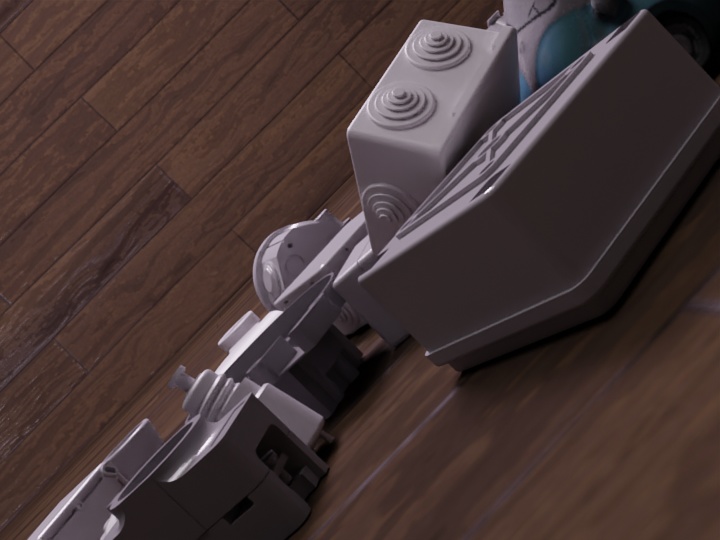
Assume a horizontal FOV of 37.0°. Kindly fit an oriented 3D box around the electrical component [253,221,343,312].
[{"bbox_3d":[-0.038,0.001,0.825,0.080,0.080,0.051,-48,12,-21],"label":"electrical component"}]

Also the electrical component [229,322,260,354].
[{"bbox_3d":[-0.087,0.076,0.834,0.078,0.040,0.040,-45,6,2],"label":"electrical component"}]

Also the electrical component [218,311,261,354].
[{"bbox_3d":[-0.090,0.064,0.906,0.040,0.046,0.040,-45,6,6],"label":"electrical component"}]

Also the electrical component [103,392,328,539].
[{"bbox_3d":[-0.067,0.101,0.460,0.089,0.056,0.050,-43,6,21],"label":"electrical component"}]

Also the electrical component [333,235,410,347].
[{"bbox_3d":[0.033,-0.009,0.570,0.077,0.047,0.065,-41,7,20],"label":"electrical component"}]

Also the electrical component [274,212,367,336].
[{"bbox_3d":[0.000,0.000,0.716,0.099,0.048,0.100,-48,7,-29],"label":"electrical component"}]

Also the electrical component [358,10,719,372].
[{"bbox_3d":[0.067,-0.026,0.397,0.108,0.056,0.109,-48,7,-28],"label":"electrical component"}]

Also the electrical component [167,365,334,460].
[{"bbox_3d":[-0.053,0.069,0.498,0.040,0.078,0.040,-58,-1,-1],"label":"electrical component"}]

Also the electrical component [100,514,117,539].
[{"bbox_3d":[-0.109,0.142,0.529,0.062,0.048,0.048,-50,1,45],"label":"electrical component"}]

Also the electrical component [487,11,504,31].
[{"bbox_3d":[0.139,-0.187,0.904,0.121,0.063,0.078,-47,-34,-17],"label":"electrical component"}]

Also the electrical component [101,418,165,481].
[{"bbox_3d":[-0.140,0.135,0.726,0.045,0.055,0.045,-45,6,6],"label":"electrical component"}]

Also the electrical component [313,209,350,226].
[{"bbox_3d":[-0.012,-0.023,0.890,0.048,0.062,0.048,-45,6,6],"label":"electrical component"}]

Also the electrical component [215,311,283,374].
[{"bbox_3d":[-0.076,0.075,0.748,0.077,0.044,0.079,-50,7,-36],"label":"electrical component"}]

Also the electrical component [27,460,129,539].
[{"bbox_3d":[-0.156,0.165,0.597,0.061,0.062,0.096,-42,7,26],"label":"electrical component"}]

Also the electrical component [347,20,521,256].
[{"bbox_3d":[0.037,-0.057,0.503,0.099,0.048,0.099,-59,-27,-33],"label":"electrical component"}]
